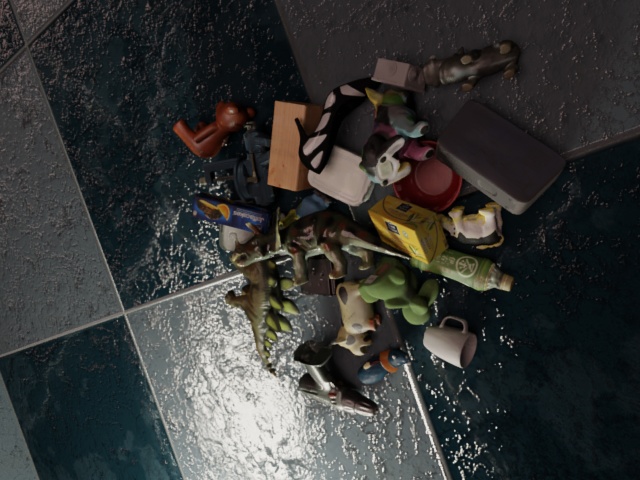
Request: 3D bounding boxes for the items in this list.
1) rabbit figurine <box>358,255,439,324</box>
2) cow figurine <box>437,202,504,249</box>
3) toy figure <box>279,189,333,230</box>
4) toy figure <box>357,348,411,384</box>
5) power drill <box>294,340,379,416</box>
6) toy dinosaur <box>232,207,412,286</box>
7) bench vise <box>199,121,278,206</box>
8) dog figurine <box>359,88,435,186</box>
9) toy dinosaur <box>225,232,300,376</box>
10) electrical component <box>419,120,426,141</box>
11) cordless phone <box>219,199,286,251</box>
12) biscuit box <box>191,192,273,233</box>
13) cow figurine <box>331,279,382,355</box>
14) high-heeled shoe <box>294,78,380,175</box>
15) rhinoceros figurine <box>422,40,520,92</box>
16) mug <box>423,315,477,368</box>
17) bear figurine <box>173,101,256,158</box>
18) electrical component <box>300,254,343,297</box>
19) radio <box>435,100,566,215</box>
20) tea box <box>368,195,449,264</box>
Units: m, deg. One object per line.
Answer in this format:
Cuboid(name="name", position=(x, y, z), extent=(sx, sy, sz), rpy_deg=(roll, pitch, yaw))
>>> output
Cuboid(name="rabbit figurine", position=(0.205, 0.122, 1.239), extent=(0.170, 0.121, 0.159), rpy_deg=(46, 152, -14))
Cuboid(name="cow figurine", position=(0.311, -0.025, 1.167), extent=(0.168, 0.068, 0.098), rpy_deg=(-5, 105, 34))
Cuboid(name="toy figure", position=(-0.034, -0.051, 1.366), extent=(0.180, 0.089, 0.082), rpy_deg=(-50, 61, 21))
Cuboid(name="toy figure", position=(0.158, 0.309, 1.337), extent=(0.154, 0.064, 0.058), rpy_deg=(-40, 60, 32))
Cuboid(name="power drill", position=(0.030, 0.359, 1.392), extent=(0.232, 0.086, 0.207), rpy_deg=(4, 136, 38))
Cuboid(name="toy dinosaur", position=(0.001, -0.004, 1.251), extent=(0.405, 0.131, 0.192), rpy_deg=(-13, 96, 20))
Cuboid(name="bench vise", position=(-0.213, -0.193, 1.410), extent=(0.241, 0.129, 0.223), rpy_deg=(-6, 112, 18))
Cuboid(name="dog figurine", position=(0.139, -0.237, 1.151), extent=(0.191, 0.108, 0.219), rpy_deg=(-34, 47, 2))
Cuboid(name="toy dinosaur", position=(-0.158, 0.175, 1.462), extent=(0.199, 0.105, 0.470), rpy_deg=(27, 131, 29))
Cuboid(name="electrical component", position=(0.207, -0.226, 1.209), extent=(0.063, 0.021, 0.094), rpy_deg=(16, 109, 27))
Cuboid(name="cordless phone", position=(-0.179, -0.031, 1.465), extent=(0.184, 0.089, 0.146), rpy_deg=(12, 107, 15))
Cuboid(name="biscuit box", position=(-0.228, -0.069, 1.398), extent=(0.203, 0.059, 0.062), rpy_deg=(14, 103, 4))
Cuboid(name="cow figurine", position=(0.086, 0.196, 1.345), extent=(0.127, 0.085, 0.194), rpy_deg=(-6, 100, 27))
Cuboid(name="high-heeled shoe", position=(0.054, -0.262, 1.228), extent=(0.249, 0.086, 0.145), rpy_deg=(-28, 85, 8))
Cuboid(name="rhinoceros figurine", position=(0.300, -0.352, 1.074), extent=(0.190, 0.112, 0.073), rpy_deg=(-10, 125, 20))
Cuboid(name="mug", position=(0.292, 0.224, 1.226), extent=(0.107, 0.081, 0.109), rpy_deg=(14, 113, 39))
Cuboid(name="bear figurine", position=(-0.278, -0.314, 1.433), extent=(0.196, 0.120, 0.132), rpy_deg=(-45, 74, 29))
Cuboid(name="electrical component", position=(-0.002, 0.077, 1.387), extent=(0.115, 0.058, 0.134), rpy_deg=(-3, 100, 30))
Cuboid(name="radio", position=(0.350, -0.164, 1.069), extent=(0.230, 0.073, 0.131), rpy_deg=(40, 82, 19))
Cuboid(name="tea box", position=(0.191, -0.026, 1.176), extent=(0.170, 0.068, 0.098), rpy_deg=(31, 155, 57))
